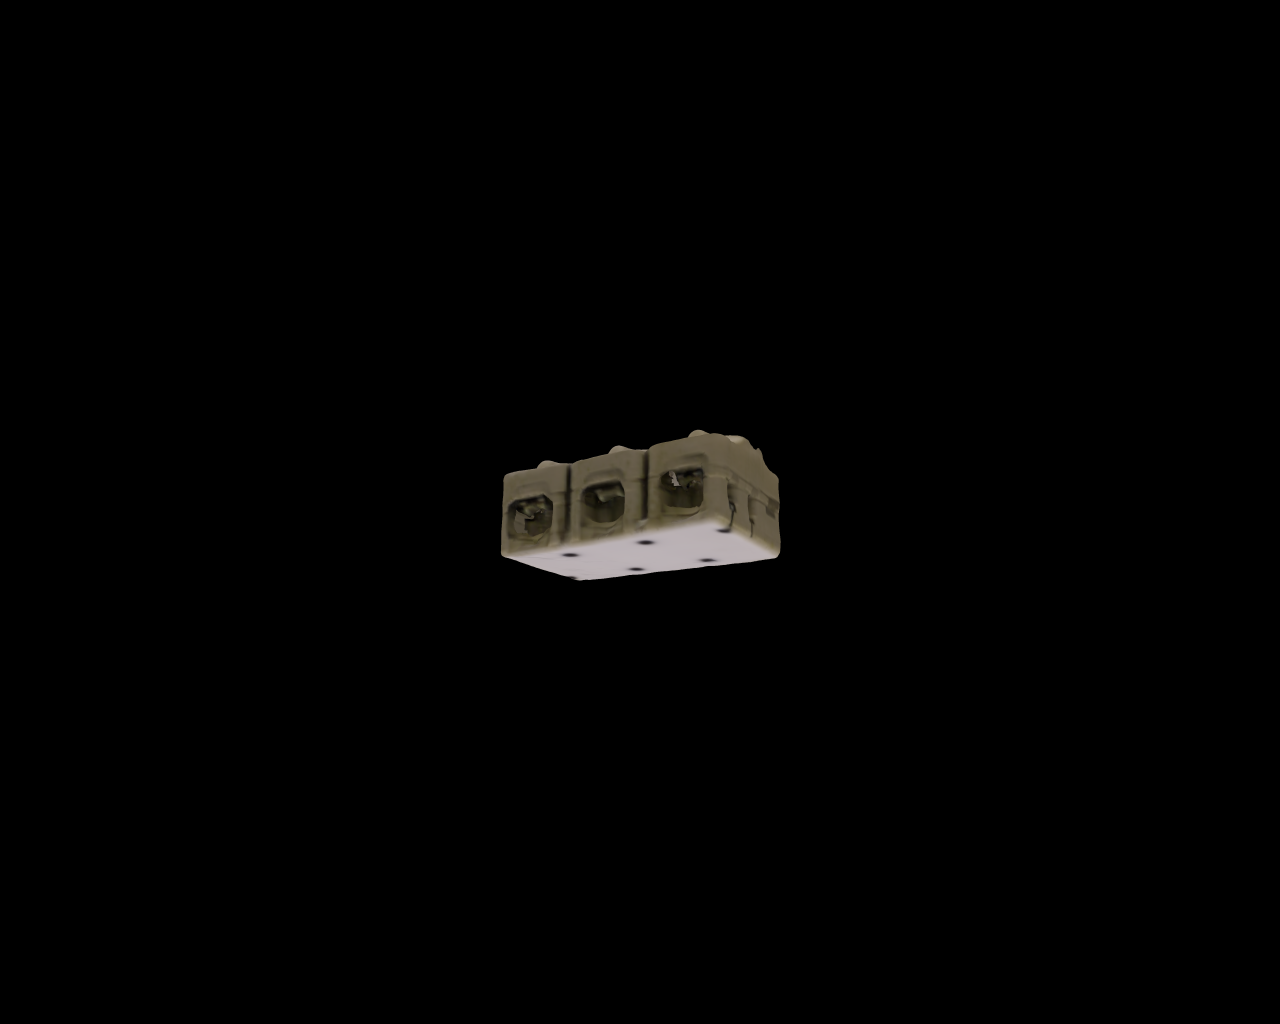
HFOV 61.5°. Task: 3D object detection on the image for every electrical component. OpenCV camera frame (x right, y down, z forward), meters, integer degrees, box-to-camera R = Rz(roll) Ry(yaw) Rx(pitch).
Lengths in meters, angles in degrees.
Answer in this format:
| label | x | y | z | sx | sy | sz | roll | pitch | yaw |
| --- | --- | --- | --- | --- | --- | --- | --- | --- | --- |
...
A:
| label | x | y | z | sx | sy | sz | roll | pitch | yaw |
| --- | --- | --- | --- | --- | --- | --- | --- | --- | --- |
| electrical component | 0.001 | -0.003 | 0.650 | 0.150 | 0.062 | 0.089 | -9 | -19 | 29 |
